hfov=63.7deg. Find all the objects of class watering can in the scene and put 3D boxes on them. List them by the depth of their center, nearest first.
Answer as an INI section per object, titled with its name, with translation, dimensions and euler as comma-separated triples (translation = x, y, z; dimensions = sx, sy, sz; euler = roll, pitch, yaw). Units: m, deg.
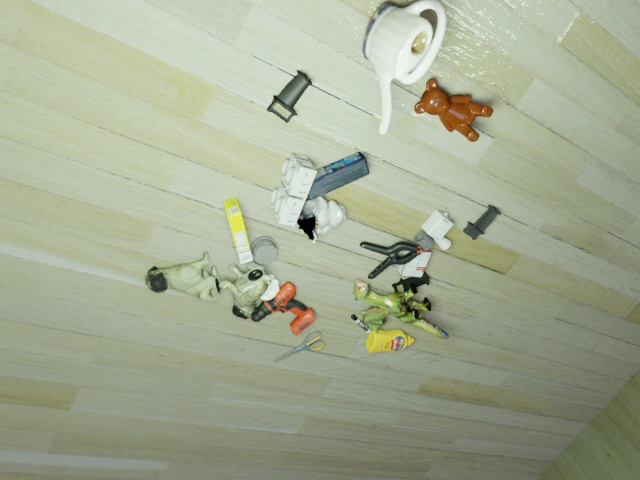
[watering can]
translation = 0.188, -0.464, 1.328
dimensions = 0.104, 0.342, 0.228
euler = 8, 30, -44

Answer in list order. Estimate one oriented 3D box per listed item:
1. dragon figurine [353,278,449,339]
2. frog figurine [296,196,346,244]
[dragon figurine]
translation = 0.269, 0.274, 1.873
dimensions = 0.240, 0.405, 0.125
euler = -24, 31, 34
[frog figurine]
translation = 0.005, -0.080, 1.590
dimensions = 0.123, 0.134, 0.162
euler = 14, 40, 37
